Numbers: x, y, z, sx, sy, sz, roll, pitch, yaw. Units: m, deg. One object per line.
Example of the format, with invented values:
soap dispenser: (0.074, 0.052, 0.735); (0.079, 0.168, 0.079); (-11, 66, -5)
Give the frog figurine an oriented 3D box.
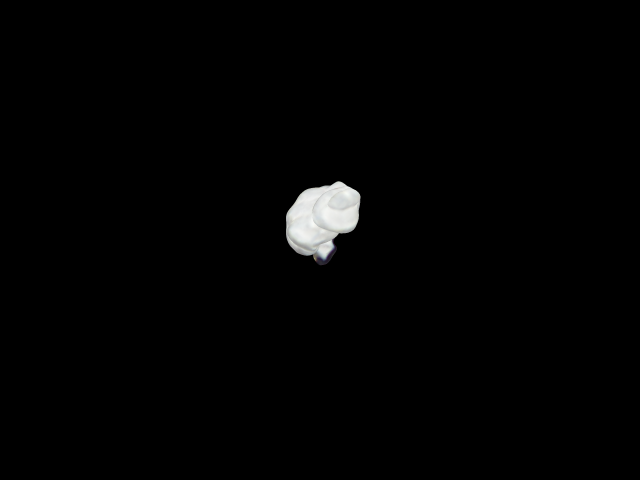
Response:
frog figurine: (0.003, -0.043, 0.850); (0.138, 0.124, 0.157); (-41, -14, -13)
